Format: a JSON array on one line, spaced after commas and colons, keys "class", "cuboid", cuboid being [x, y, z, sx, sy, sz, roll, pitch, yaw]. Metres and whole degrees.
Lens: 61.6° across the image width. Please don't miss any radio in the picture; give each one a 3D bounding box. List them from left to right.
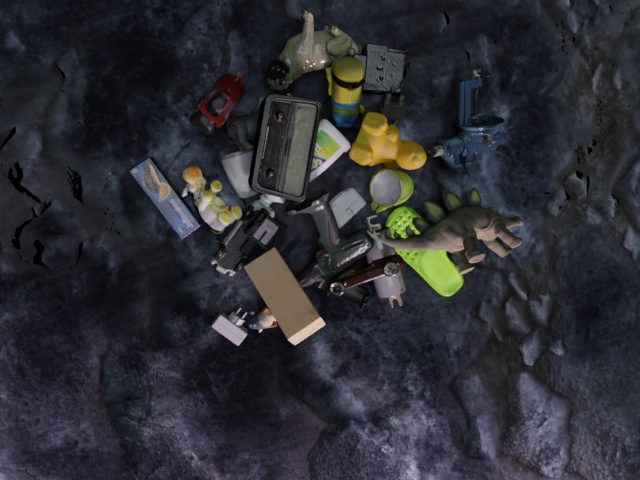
[{"class": "radio", "cuboid": [-0.082, -0.209, 1.213, 0.131, 0.073, 0.229, 9, 92, -14]}]

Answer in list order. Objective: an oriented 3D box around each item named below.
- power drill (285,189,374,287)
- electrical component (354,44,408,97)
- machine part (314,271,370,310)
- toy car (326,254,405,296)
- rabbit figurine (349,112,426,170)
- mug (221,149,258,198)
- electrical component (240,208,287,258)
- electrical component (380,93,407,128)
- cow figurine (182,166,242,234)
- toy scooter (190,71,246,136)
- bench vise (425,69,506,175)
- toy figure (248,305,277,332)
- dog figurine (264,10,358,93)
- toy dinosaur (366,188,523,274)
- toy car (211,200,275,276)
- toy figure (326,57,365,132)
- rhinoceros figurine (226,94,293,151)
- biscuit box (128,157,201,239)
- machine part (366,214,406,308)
[{"class": "power drill", "cuboid": [-0.003, -0.004, 1.294, 0.232, 0.086, 0.207, -24, 102, 18]}, {"class": "electrical component", "cuboid": [0.141, -0.413, 1.311, 0.134, 0.058, 0.114, 3, 94, -9]}, {"class": "machine part", "cuboid": [0.063, 0.121, 1.363, 0.139, 0.039, 0.084, 33, 86, 1]}, {"class": "toy car", "cuboid": [0.105, 0.081, 1.284, 0.202, 0.089, 0.053, -20, 97, 16]}, {"class": "rabbit figurine", "cuboid": [0.170, -0.212, 1.287, 0.173, 0.162, 0.121, 21, 91, 12]}, {"class": "mug", "cuboid": [-0.174, -0.160, 1.289, 0.109, 0.081, 0.107, -19, 110, -23]}, {"class": "electrical component", "cuboid": [-0.143, -0.010, 1.266, 0.074, 0.048, 0.119, 41, 87, -16]}, {"class": "electrical component", "cuboid": [0.179, -0.318, 1.321, 0.063, 0.021, 0.093, 2, 136, -5]}, {"class": "cow figurine", "cuboid": [-0.271, -0.094, 1.277, 0.167, 0.098, 0.068, 52, 48, -5]}, {"class": "toy scooter", "cuboid": [-0.225, -0.318, 1.223, 0.075, 0.184, 0.135, 36, 69, -18]}, {"class": "bench vise", "cuboid": [0.359, -0.290, 1.313, 0.224, 0.129, 0.240, -11, 115, -14]}, {"class": "toy figure", "cuboid": [-0.110, 0.180, 1.341, 0.154, 0.057, 0.064, -28, 71, -3]}, {"class": "dog figurine", "cuboid": [-0.023, -0.417, 1.272, 0.172, 0.121, 0.190, 27, 102, 2]}, {"class": "toy dinosaur", "cuboid": [0.332, -0.021, 1.311, 0.471, 0.105, 0.199, -13, 63, -31]}, {"class": "toy car", "cuboid": [-0.188, -0.005, 1.310, 0.073, 0.056, 0.201, 35, 91, -17]}, {"class": "toy figure", "cuboid": [0.065, -0.340, 1.266, 0.082, 0.089, 0.179, -16, 128, -26]}, {"class": "rhinoceros figurine", "cuboid": [-0.132, -0.282, 1.272, 0.190, 0.073, 0.112, -28, 106, -17]}, {"class": "biscuit box", "cuboid": [-0.363, -0.099, 1.272, 0.063, 0.059, 0.202, -36, 100, -3]}, {"class": "machine part", "cuboid": [0.159, 0.056, 1.354, 0.079, 0.079, 0.243, -18, 99, -6]}]
